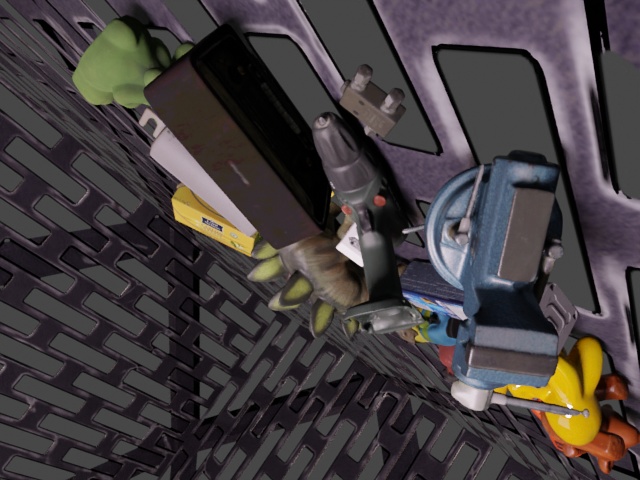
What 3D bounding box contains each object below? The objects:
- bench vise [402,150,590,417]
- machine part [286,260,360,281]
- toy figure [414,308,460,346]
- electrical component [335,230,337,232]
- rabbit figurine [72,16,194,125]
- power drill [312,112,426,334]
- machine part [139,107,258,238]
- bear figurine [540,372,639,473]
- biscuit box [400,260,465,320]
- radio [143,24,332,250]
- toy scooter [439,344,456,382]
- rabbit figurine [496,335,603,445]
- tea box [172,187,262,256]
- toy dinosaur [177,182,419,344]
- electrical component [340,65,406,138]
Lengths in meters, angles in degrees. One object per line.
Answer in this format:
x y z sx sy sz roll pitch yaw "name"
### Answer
0.153 0.026 0.492 0.129 0.223 0.241 -4 -166 3 "bench vise"
0.024 0.060 1.007 0.179 0.056 0.179 7 -171 -1 "machine part"
0.201 0.148 0.963 0.082 0.089 0.180 47 167 -15 "toy figure"
-0.002 -0.003 0.946 0.119 0.048 0.075 12 -131 -41 "electrical component"
-0.218 -0.215 0.728 0.170 0.121 0.159 45 148 -21 "rabbit figurine"
0.052 -0.005 0.608 0.231 0.086 0.207 44 -150 -58 "power drill"
-0.130 -0.084 0.696 0.243 0.079 0.079 41 167 -7 "machine part"
0.422 0.278 0.795 0.195 0.120 0.132 32 155 -25 "bear figurine"
0.193 0.074 0.781 0.059 0.063 0.203 40 167 -22 "biscuit box"
-0.074 -0.112 0.598 0.073 0.131 0.229 -21 123 27 "radio"
0.262 0.223 0.956 0.075 0.135 0.184 14 169 -9 "toy scooter"
0.314 0.185 0.724 0.173 0.122 0.162 58 150 31 "rabbit figurine"
-0.187 -0.046 1.015 0.170 0.068 0.098 26 157 2 "tea box"
-0.003 0.032 0.834 0.471 0.198 0.105 44 161 -21 "toy dinosaur"
0.048 -0.130 0.517 0.063 0.021 0.094 37 168 -1 "electrical component"
